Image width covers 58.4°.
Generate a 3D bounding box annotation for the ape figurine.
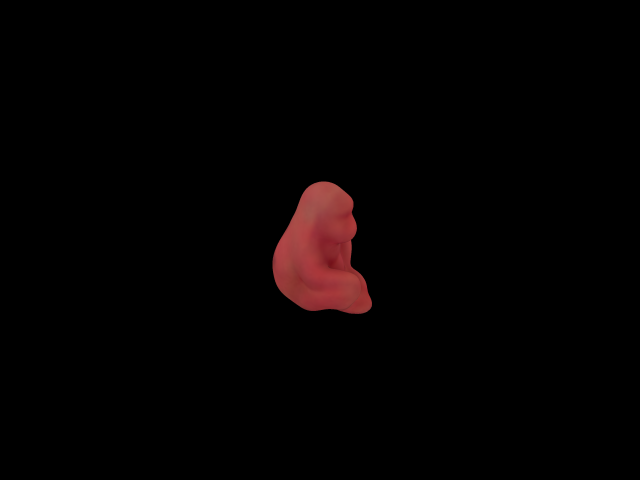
[{"bbox_3d":[0.004,0.001,0.400,0.076,0.092,0.078,10,43,11],"label":"ape figurine"}]
